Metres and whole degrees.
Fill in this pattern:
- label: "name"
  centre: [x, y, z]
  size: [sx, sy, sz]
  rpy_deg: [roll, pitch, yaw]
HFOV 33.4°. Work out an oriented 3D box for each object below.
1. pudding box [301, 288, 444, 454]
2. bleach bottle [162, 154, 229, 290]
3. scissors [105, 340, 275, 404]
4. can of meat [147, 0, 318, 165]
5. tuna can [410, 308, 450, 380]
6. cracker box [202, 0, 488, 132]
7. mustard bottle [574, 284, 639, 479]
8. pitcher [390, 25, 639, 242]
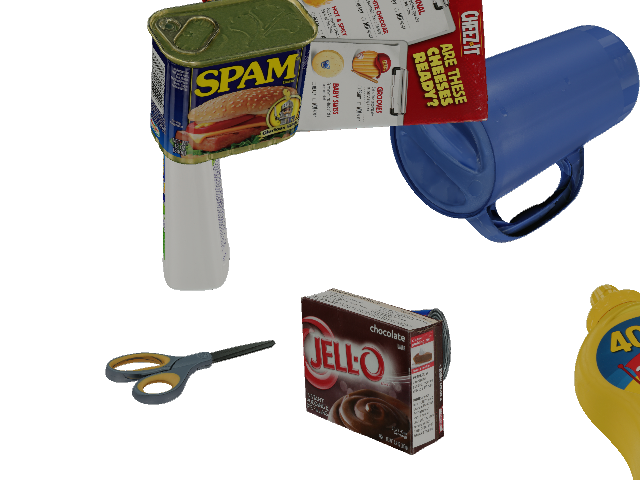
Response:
- label: "pudding box"
  centre: [0.035, 0.089, 0.754]
  size: [0.039, 0.090, 0.114]
  rpy_deg: [-17, 20, -41]
- label: "bleach bottle"
  centre: [-0.126, -0.081, 1.040]
  size: [0.068, 0.251, 0.102]
  rpy_deg: [-1, 28, -4]
- label: "scissors"
  centre: [-0.130, 0.141, 1.159]
  size: [0.201, 0.016, 0.096]
  rpy_deg: [-3, 27, -21]
- label: "can of meat"
  centre: [-0.058, -0.102, 0.676]
  size: [0.102, 0.084, 0.057]
  rpy_deg: [-16, 50, -24]
- label: "tuna can"
  centre: [0.122, 0.123, 1.244]
  size: [0.034, 0.086, 0.086]
  rpy_deg: [-5, -2, 25]
- label: "cracker box"
  centre: [0.022, -0.173, 0.855]
  size: [0.214, 0.164, 0.072]
  rpy_deg: [-3, 42, 9]
- label: "mustard bottle"
  centre: [0.198, 0.088, 0.599]
  size: [0.096, 0.058, 0.192]
  rpy_deg: [-10, 35, -7]
- label: "pitcher"
  centre: [0.199, -0.115, 1.030]
  size: [0.242, 0.149, 0.145]
  rpy_deg: [-27, 45, -32]
